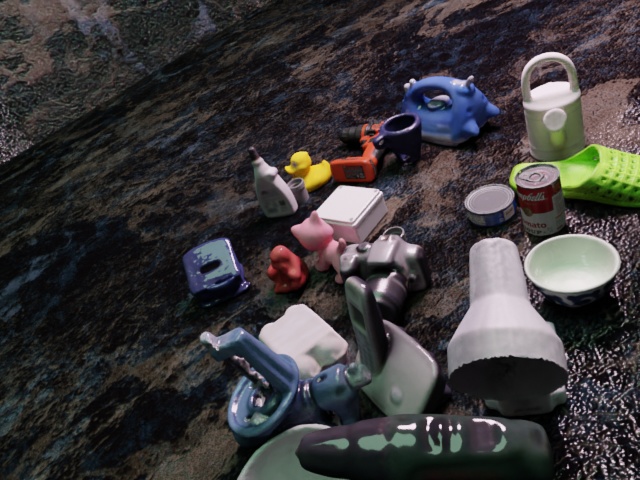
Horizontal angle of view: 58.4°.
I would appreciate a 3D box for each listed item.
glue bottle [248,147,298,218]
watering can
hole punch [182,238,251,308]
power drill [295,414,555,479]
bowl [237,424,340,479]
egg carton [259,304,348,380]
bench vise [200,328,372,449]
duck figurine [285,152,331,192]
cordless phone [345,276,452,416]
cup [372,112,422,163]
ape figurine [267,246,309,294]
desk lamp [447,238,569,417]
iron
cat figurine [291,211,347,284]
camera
[{"bbox_3d":[-0.112,-0.126,1.232,0.078,0.173,0.037,-7,38,24],"label":"glue bottle"},{"bbox_3d":[0.426,-0.245,1.044,0.101,0.194,0.172,-21,34,5],"label":"watering can"},{"bbox_3d":[-0.203,0.062,1.110,0.108,0.091,0.101,-24,34,0],"label":"hole punch"},{"bbox_3d":[0.114,0.246,0.565,0.229,0.209,0.075,-14,36,15],"label":"power drill"},{"bbox_3d":[-0.016,0.310,0.677,0.167,0.075,0.167,-16,35,12],"label":"bowl"},{"bbox_3d":[-0.028,0.165,0.884,0.107,0.070,0.149,-36,36,-16],"label":"egg carton"},{"bbox_3d":[-0.048,0.175,0.749,0.207,0.220,0.121,-26,34,-2],"label":"bench vise"},{"bbox_3d":[-0.031,-0.164,1.311,0.104,0.086,0.077,-23,34,3],"label":"duck figurine"},{"bbox_3d":[0.087,0.141,0.742,0.094,0.185,0.147,-36,36,-16],"label":"cordless phone"},{"bbox_3d":[0.173,-0.208,1.238,0.118,0.095,0.091,-33,35,-12],"label":"cup"},{"bbox_3d":[-0.063,0.049,1.040,0.076,0.092,0.077,-36,36,-16],"label":"ape figurine"},{"bbox_3d":[0.219,0.117,0.669,0.117,0.214,0.203,-10,37,20],"label":"desk lamp"},{"bbox_3d":[0.258,-0.304,1.273,0.119,0.142,0.257,-43,38,-24],"label":"iron"},{"bbox_3d":[0.009,0.004,1.034,0.067,0.118,0.127,-40,37,-21],"label":"cat figurine"},{"bbox_3d":[0.091,0.064,0.919,0.142,0.101,0.137,-3,40,28],"label":"camera"}]
